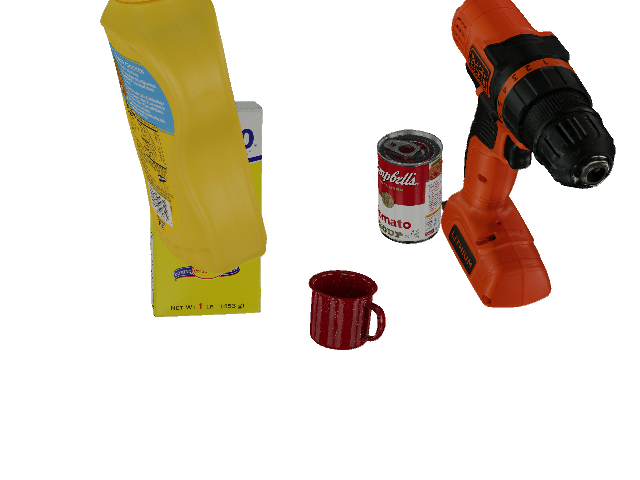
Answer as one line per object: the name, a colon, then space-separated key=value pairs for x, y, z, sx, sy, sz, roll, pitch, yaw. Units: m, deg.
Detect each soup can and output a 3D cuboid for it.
soup can: x=0.094 y=-0.056 z=1.125 sx=0.068 sy=0.102 sz=0.068 roll=-2 pitch=37 yaw=1

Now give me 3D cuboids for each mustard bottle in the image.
mustard bottle: x=-0.080 y=-0.080 z=0.589 sx=0.058 sy=0.191 sz=0.096 roll=-24 pitch=37 yaw=-19

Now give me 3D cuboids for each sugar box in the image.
sugar box: x=-0.096 y=-0.027 z=0.893 sx=0.093 sy=0.176 sz=0.048 roll=-2 pitch=16 yaw=-12

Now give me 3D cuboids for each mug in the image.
mug: x=0.038 y=0.099 z=1.444 sx=0.117 sy=0.081 sz=0.093 roll=18 pitch=26 yaw=30

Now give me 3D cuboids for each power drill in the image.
power drill: x=0.131 y=-0.046 z=0.705 sx=0.057 sy=0.188 sz=0.184 roll=-8 pitch=43 yaw=-10
